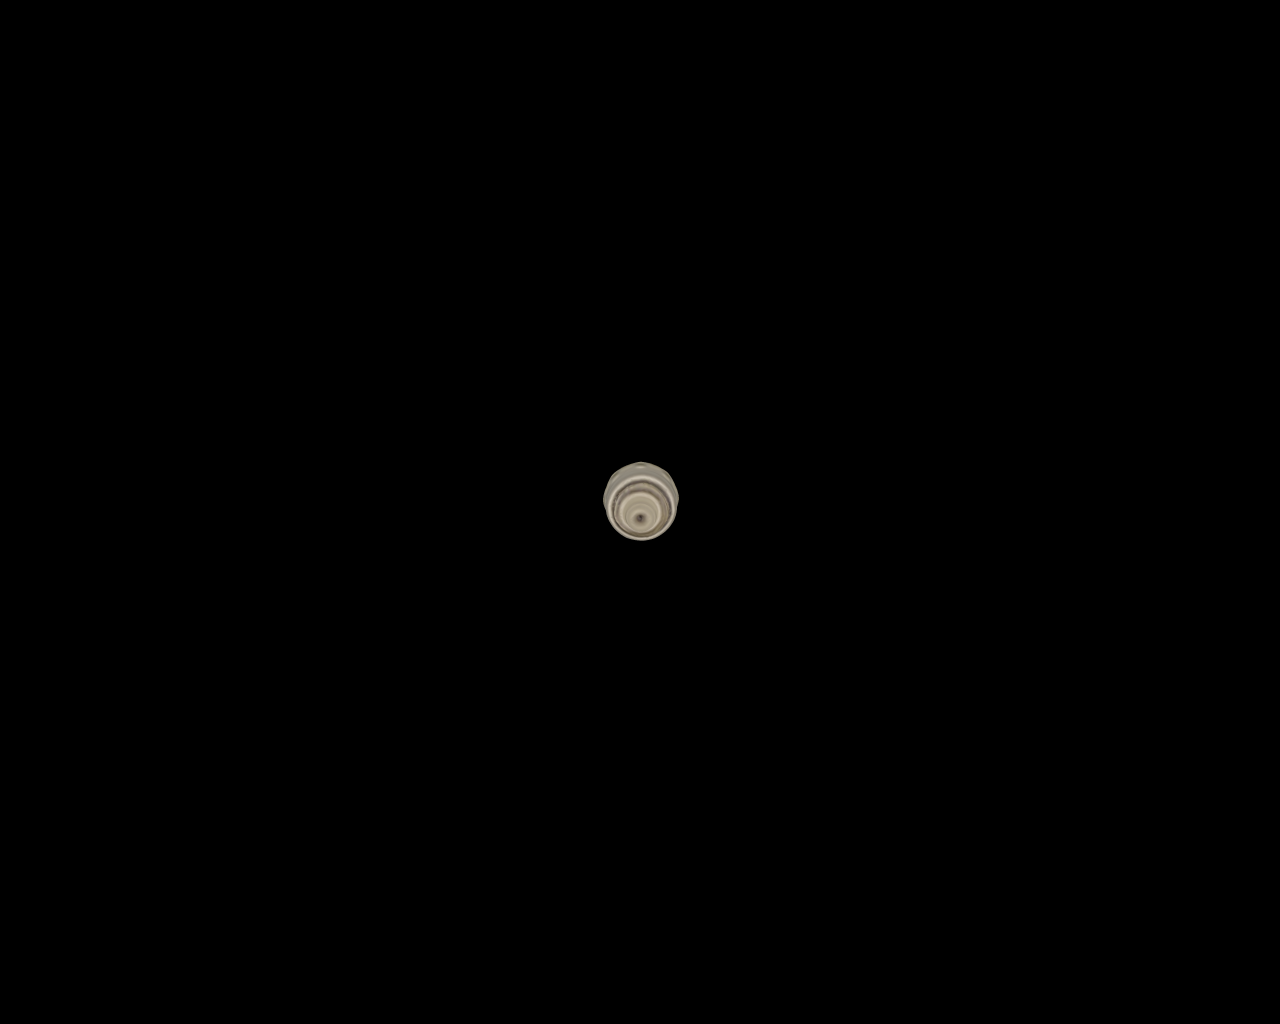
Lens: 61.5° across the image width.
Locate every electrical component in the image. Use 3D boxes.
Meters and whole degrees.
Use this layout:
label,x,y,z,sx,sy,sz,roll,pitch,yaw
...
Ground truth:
label,x,y,z,sx,sy,sz,roll,pitch,yaw
electrical component,0.001,-0.003,0.650,0.048,0.048,0.062,0,13,0
